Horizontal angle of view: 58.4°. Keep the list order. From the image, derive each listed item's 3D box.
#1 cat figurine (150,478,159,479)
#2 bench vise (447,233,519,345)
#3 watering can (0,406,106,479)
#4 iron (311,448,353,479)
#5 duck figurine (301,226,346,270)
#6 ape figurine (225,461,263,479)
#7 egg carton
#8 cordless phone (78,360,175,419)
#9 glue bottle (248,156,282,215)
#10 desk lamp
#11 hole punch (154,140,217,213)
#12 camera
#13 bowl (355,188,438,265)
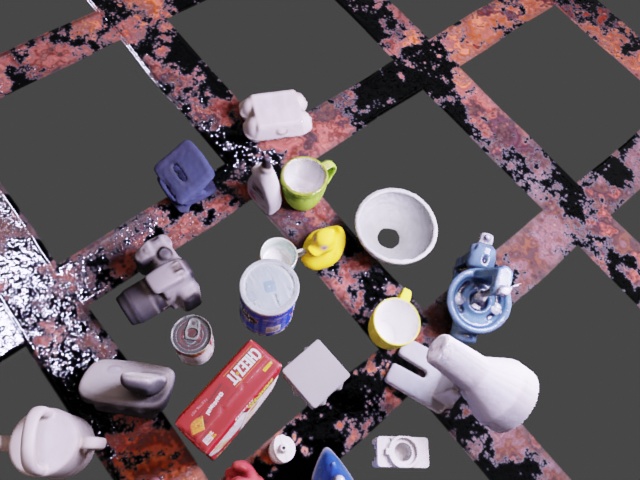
[{"bbox_3d":[-0.271,0.434,0.877,0.067,0.118,0.128,22,65,2],"label":"cat figurine"},{"bbox_3d":[0.294,0.072,1.059,0.121,0.219,0.207,-1,67,-8],"label":"bench vise"},{"bbox_3d":[-0.422,0.310,0.868,0.173,0.194,0.101,-18,70,-15],"label":"watering can"},{"bbox_3d":[0.036,0.457,0.898,0.119,0.141,0.258,-6,68,-10],"label":"iron"},{"bbox_3d":[0.010,0.004,1.122,0.077,0.086,0.105,44,68,12],"label":"duck figurine"},{"bbox_3d":[-0.125,0.401,0.927,0.076,0.092,0.078,24,66,3],"label":"ape figurine"},{"bbox_3d":[-0.095,-0.264,1.232,0.150,0.069,0.107,-11,69,-13],"label":"egg carton"},{"bbox_3d":[-0.317,0.227,0.924,0.147,0.185,0.094,6,66,-5],"label":"cordless phone"},{"bbox_3d":[-0.107,-0.115,1.109,0.078,0.173,0.037,44,68,12],"label":"glue bottle"},{"bbox_3d":[0.237,0.239,0.982,0.203,0.213,0.118,28,66,5],"label":"desk lamp"},{"bbox_3d":[-0.268,-0.126,1.136,0.101,0.091,0.108,-33,75,-20],"label":"hole punch"},{"bbox_3d":[-0.303,0.078,1.037,0.137,0.101,0.143,-32,74,-19],"label":"camera"},{"bbox_3d":[0.147,-0.017,1.156,0.167,0.074,0.167,3,66,-7],"label":"bowl"}]
